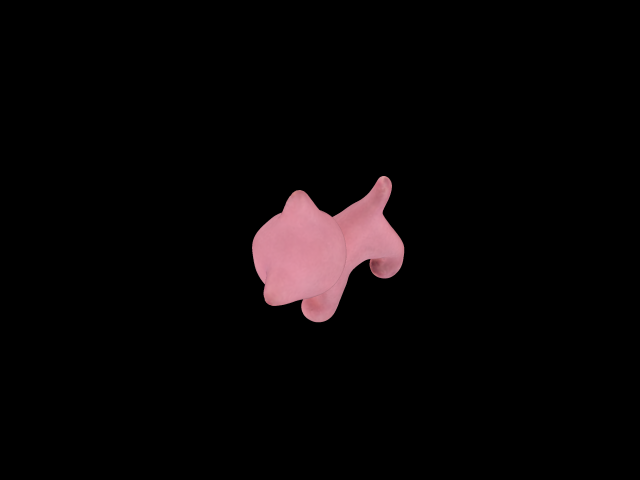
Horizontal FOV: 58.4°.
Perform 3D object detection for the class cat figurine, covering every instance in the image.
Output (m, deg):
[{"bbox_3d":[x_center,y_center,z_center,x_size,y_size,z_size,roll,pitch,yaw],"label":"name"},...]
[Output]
[{"bbox_3d":[0.004,0.001,0.400,0.128,0.118,0.067,-36,66,-18],"label":"cat figurine"}]
